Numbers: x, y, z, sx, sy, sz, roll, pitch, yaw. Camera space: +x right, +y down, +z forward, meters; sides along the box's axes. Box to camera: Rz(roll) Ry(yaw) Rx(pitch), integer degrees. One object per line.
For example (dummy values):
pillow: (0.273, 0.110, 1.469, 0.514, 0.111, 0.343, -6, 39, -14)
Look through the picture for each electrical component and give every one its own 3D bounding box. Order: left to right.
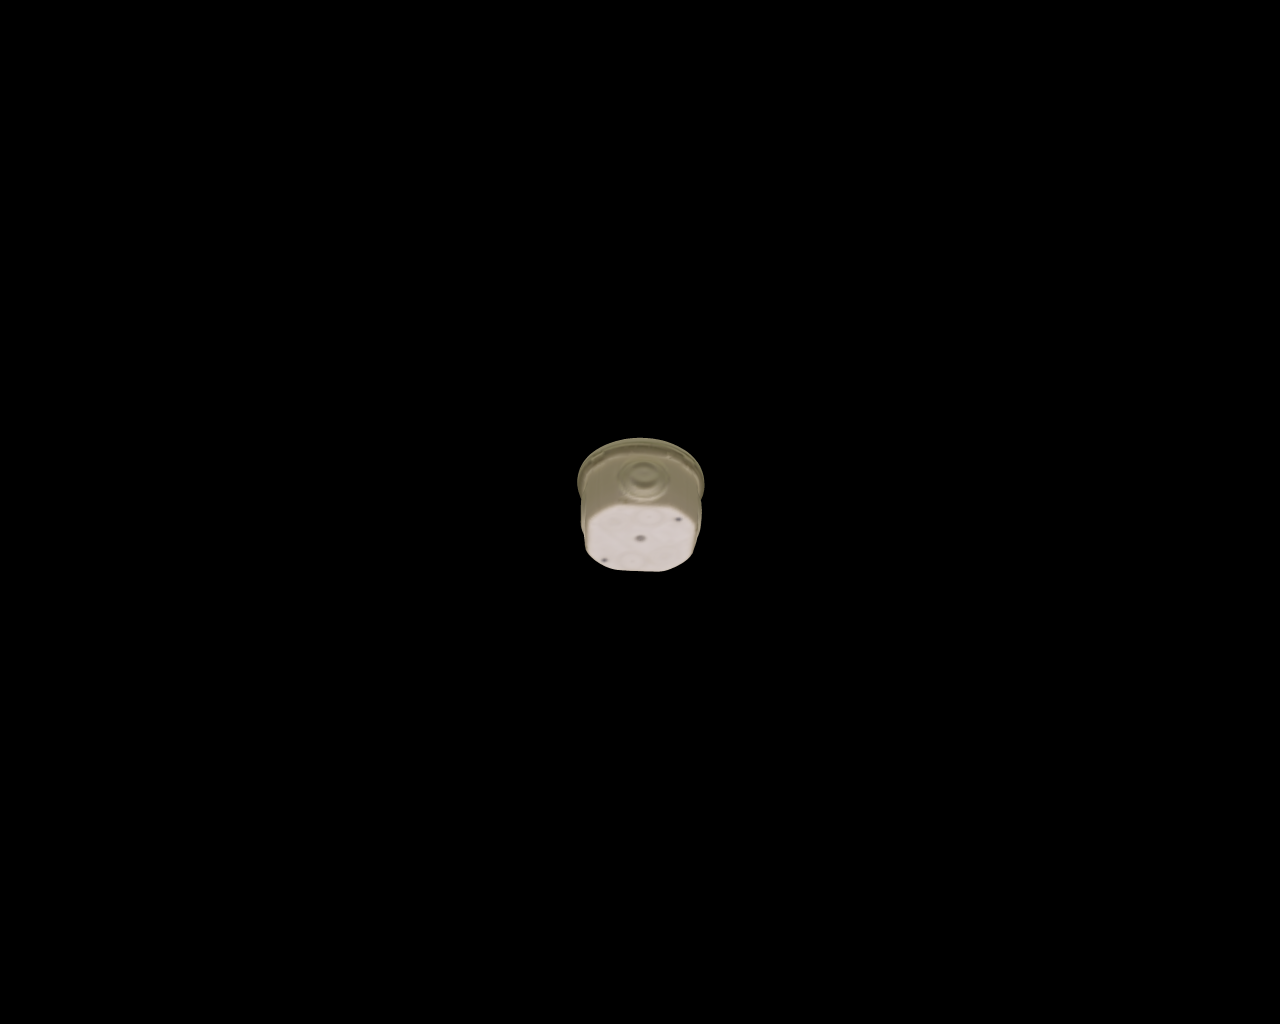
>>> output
electrical component: (0.001, -0.003, 0.650, 0.080, 0.051, 0.080, 0, -40, 0)
